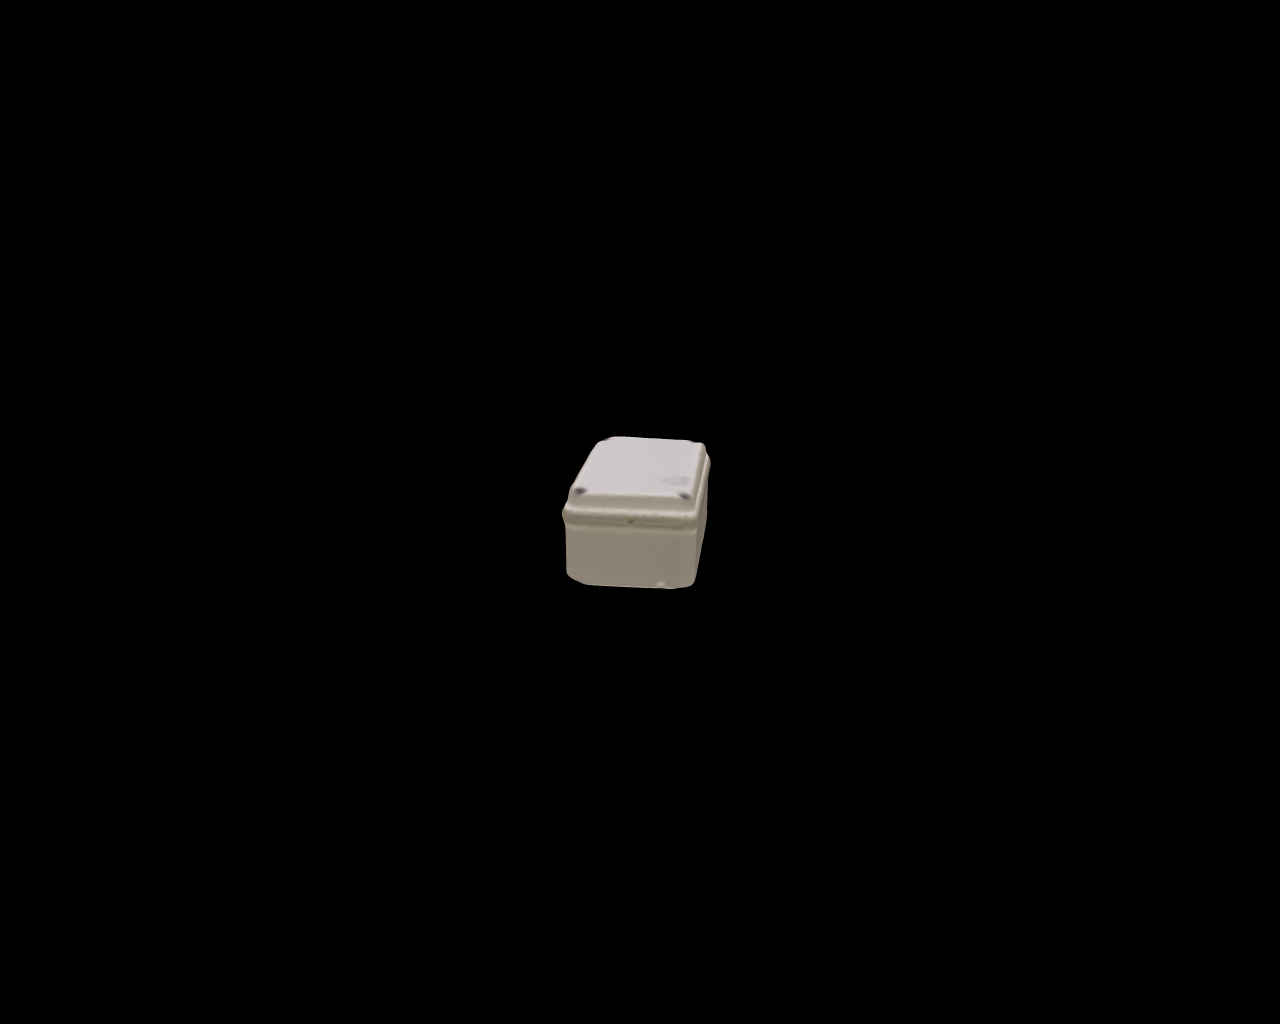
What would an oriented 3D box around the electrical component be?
[{"bbox_3d":[0.001,-0.003,0.650,0.078,0.057,0.113,3,22,7],"label":"electrical component"}]
